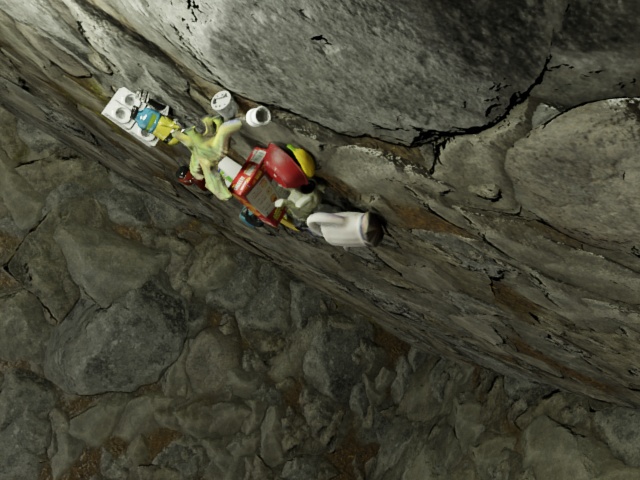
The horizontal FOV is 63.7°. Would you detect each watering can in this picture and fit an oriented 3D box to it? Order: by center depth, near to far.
[{"bbox_3d":[0.101,-0.022,1.641,0.224,0.105,0.344,2,165,28],"label":"watering can"}]

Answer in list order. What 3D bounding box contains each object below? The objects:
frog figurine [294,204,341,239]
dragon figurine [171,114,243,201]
[{"bbox_3d":[0.005,-0.088,1.741,0.136,0.125,0.157,41,128,-15],"label":"frog figurine"},{"bbox_3d":[-0.293,-0.227,1.465,0.412,0.123,0.239,17,132,53],"label":"dragon figurine"}]
